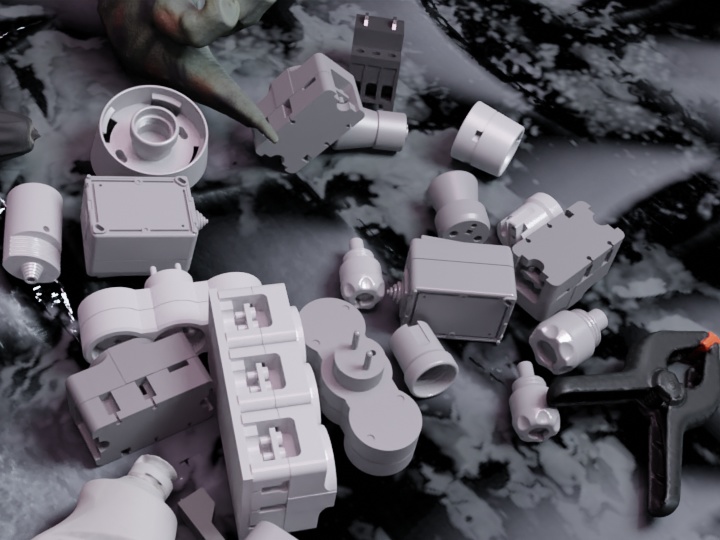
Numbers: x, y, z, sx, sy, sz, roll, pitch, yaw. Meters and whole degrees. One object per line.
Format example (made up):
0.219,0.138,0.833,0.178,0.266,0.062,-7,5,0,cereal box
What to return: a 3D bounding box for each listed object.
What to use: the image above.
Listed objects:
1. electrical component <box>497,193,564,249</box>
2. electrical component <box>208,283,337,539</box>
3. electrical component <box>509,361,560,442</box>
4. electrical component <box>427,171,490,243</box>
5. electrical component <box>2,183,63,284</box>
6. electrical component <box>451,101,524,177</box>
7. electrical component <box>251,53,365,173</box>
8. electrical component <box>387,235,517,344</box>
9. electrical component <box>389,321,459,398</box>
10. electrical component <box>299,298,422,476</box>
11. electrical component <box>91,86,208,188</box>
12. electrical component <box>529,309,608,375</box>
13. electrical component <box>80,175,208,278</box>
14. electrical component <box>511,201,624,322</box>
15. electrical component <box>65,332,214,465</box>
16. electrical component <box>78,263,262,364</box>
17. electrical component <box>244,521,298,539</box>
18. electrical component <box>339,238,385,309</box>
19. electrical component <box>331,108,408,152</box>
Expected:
0.144,-0.038,0.910,0.046,0.040,0.040,-33,62,-24,electrical component
-0.063,0.094,0.738,0.062,0.089,0.150,-6,52,-13,electrical component
0.128,0.096,0.802,0.035,0.035,0.061,1,49,-7,electrical component
0.083,-0.049,0.906,0.045,0.045,0.055,-3,52,-11,electrical component
-0.254,-0.024,0.836,0.043,0.043,0.081,-3,52,-10,electrical component
0.115,-0.115,0.960,0.047,0.055,0.055,29,53,10,electrical component
-0.048,-0.137,0.925,0.050,0.089,0.055,29,36,-42,electrical component
0.069,0.013,0.842,0.096,0.061,0.061,5,51,-5,electrical component
0.047,0.066,0.811,0.040,0.040,0.046,-14,48,-19,electrical component
-0.002,0.073,0.775,0.052,0.073,0.138,-18,56,-22,electrical component
-0.178,-0.107,0.918,0.099,0.064,0.099,7,62,-13,electrical component
0.166,0.051,0.838,0.062,0.043,0.043,-28,60,-29,electrical component
-0.169,-0.032,0.849,0.096,0.061,0.061,-1,52,-21,electrical component
0.163,-0.005,0.874,0.089,0.055,0.050,-33,62,-29,electrical component
-0.156,0.086,0.756,0.089,0.050,0.055,-22,57,-25,electrical component
-0.141,0.025,0.807,0.138,0.052,0.073,-7,53,-15,electrical component
-0.043,0.211,0.669,0.095,0.053,0.059,30,53,15,electrical component
0.000,0.000,0.860,0.035,0.035,0.061,-1,49,-9,electrical component
0.010,-0.126,0.961,0.065,0.044,0.044,5,50,-10,electrical component
